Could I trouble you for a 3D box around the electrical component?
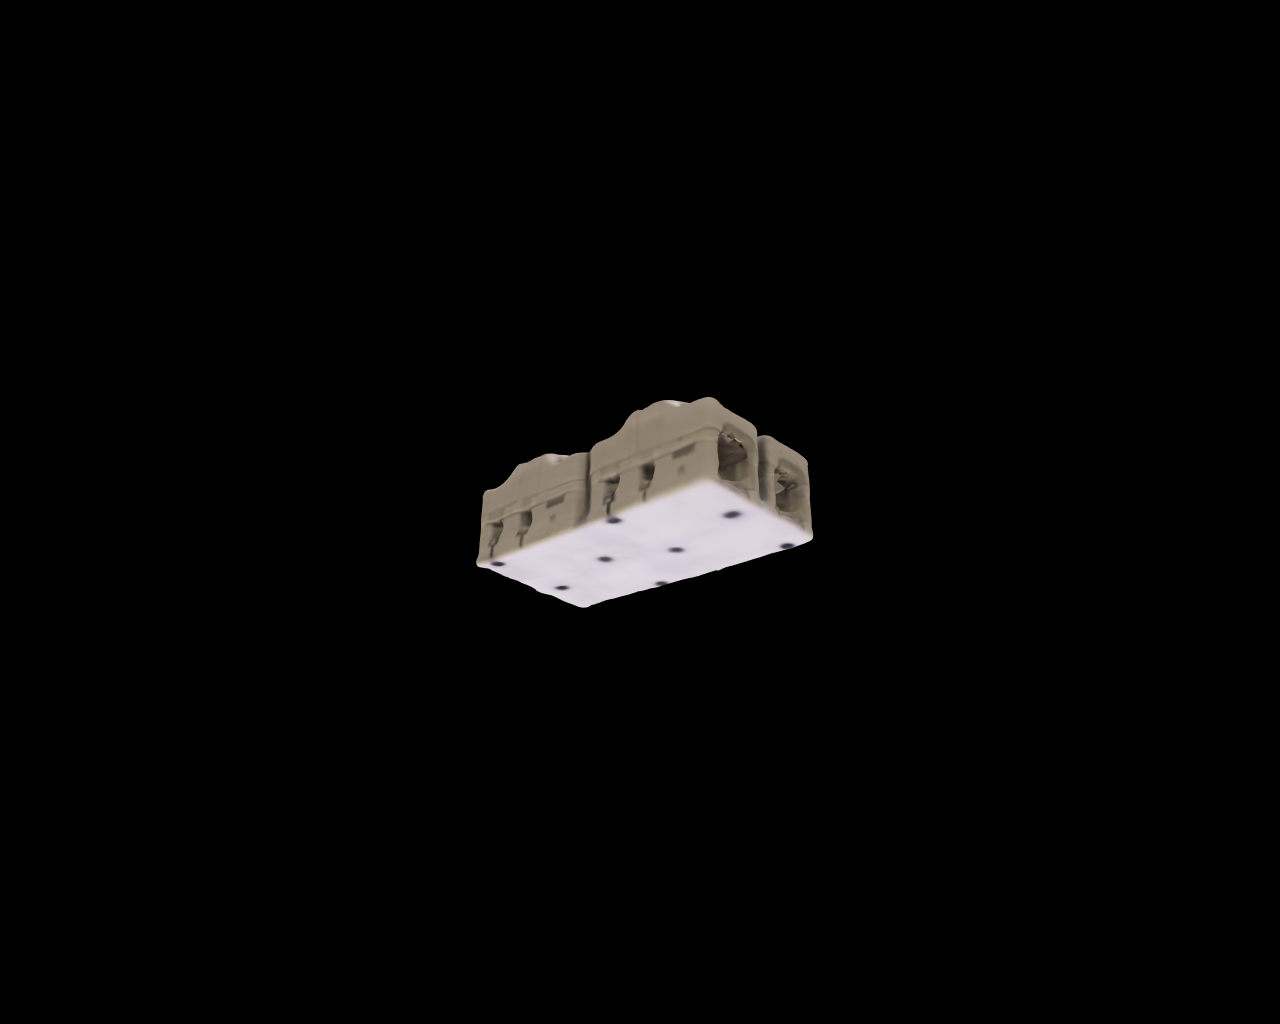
[{"bbox_3d":[0.001,-0.003,0.650,0.186,0.060,0.105,-20,-32,36],"label":"electrical component"}]
